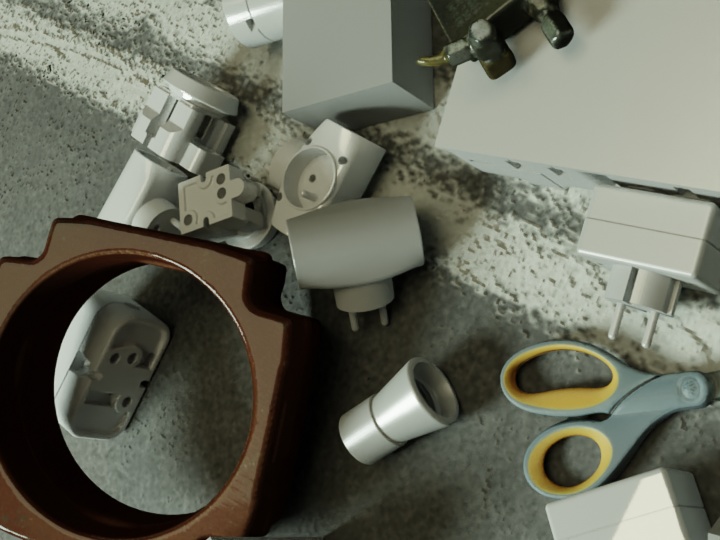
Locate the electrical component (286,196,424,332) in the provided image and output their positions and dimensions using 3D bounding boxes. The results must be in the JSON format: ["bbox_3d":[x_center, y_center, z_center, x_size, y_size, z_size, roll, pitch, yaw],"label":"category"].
[{"bbox_3d":[0.000,0.000,0.656,0.077,0.043,0.079,-11,110,-2],"label":"electrical component"}]

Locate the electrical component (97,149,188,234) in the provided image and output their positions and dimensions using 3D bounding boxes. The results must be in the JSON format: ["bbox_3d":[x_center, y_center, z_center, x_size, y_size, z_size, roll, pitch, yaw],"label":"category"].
[{"bbox_3d":[-0.150,-0.036,0.774,0.079,0.044,0.077,35,98,35],"label":"electrical component"}]

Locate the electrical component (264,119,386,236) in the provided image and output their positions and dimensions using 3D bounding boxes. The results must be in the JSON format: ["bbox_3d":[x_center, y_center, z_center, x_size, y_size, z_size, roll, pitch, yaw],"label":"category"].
[{"bbox_3d":[-0.033,-0.061,0.701,0.079,0.044,0.077,33,97,36],"label":"electrical component"}]

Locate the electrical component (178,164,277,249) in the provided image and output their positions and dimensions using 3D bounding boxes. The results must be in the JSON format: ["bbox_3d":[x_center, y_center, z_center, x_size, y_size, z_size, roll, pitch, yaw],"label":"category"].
[{"bbox_3d":[-0.087,-0.040,0.725,0.066,0.055,0.048,-17,69,30],"label":"electrical component"}]

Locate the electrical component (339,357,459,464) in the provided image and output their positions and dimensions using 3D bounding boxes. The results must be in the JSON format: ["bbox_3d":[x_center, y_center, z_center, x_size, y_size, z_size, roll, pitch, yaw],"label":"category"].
[{"bbox_3d":[0.020,0.086,0.632,0.065,0.044,0.044,-37,61,27],"label":"electrical component"}]

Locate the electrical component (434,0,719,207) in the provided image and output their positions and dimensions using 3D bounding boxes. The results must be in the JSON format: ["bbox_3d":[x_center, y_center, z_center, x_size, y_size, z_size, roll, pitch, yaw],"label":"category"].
[{"bbox_3d":[0.146,-0.096,0.579,0.186,0.060,0.105,14,86,36],"label":"electrical component"}]

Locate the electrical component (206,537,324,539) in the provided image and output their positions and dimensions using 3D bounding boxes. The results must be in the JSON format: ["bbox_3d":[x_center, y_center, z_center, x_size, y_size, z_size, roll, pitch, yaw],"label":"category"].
[{"bbox_3d":[-0.106,0.234,0.640,0.186,0.105,0.060,-40,59,20],"label":"electrical component"}]

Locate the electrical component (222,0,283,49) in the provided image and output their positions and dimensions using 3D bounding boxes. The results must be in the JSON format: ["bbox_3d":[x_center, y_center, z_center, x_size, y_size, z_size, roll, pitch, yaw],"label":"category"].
[{"bbox_3d":[-0.061,-0.186,0.746,0.047,0.055,0.055,-8,74,29],"label":"electrical component"}]

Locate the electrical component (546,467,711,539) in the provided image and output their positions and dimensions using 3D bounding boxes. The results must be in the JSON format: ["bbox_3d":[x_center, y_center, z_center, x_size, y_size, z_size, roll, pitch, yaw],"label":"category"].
[{"bbox_3d":[0.140,0.145,0.532,0.066,0.047,0.076,-25,65,27],"label":"electrical component"}]

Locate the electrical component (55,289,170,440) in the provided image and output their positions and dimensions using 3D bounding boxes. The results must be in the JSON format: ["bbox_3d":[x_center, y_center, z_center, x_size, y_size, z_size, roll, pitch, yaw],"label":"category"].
[{"bbox_3d":[-0.187,0.065,0.768,0.059,0.054,0.095,31,96,35],"label":"electrical component"}]

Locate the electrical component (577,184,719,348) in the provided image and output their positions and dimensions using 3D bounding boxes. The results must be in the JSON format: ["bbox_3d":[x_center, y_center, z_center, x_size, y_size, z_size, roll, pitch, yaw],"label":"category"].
[{"bbox_3d":[0.150,0.002,0.560,0.066,0.047,0.076,14,87,36],"label":"electrical component"}]

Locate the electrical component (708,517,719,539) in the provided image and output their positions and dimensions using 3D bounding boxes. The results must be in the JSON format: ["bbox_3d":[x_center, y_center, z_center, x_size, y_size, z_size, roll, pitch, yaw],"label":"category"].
[{"bbox_3d":[0.224,0.125,0.466,0.121,0.079,0.063,10,113,35],"label":"electrical component"}]

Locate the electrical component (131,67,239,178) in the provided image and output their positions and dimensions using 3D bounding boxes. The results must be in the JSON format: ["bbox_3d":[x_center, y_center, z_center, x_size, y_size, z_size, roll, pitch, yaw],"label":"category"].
[{"bbox_3d":[-0.122,-0.107,0.765,0.078,0.058,0.057,34,101,35],"label":"electrical component"}]
